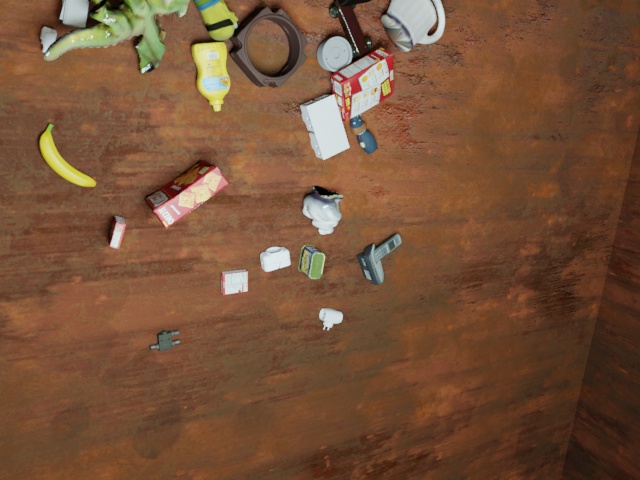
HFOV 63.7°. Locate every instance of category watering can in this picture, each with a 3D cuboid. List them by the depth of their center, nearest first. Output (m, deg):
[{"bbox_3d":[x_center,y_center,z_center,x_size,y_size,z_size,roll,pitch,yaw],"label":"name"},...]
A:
[{"bbox_3d":[0.286,-0.780,1.705,0.225,0.105,0.343,-50,121,-6],"label":"watering can"}]

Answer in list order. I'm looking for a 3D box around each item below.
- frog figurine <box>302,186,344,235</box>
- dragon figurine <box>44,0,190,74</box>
[{"bbox_3d":[0.005,-0.088,1.752,0.137,0.125,0.157,12,112,2],"label":"frog figurine"},{"bbox_3d":[-0.487,-0.531,1.327,0.414,0.123,0.238,-52,144,-13],"label":"dragon figurine"}]
